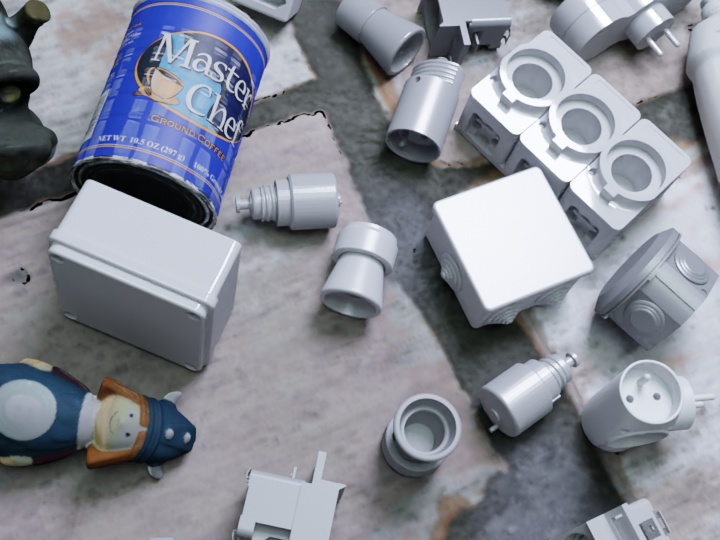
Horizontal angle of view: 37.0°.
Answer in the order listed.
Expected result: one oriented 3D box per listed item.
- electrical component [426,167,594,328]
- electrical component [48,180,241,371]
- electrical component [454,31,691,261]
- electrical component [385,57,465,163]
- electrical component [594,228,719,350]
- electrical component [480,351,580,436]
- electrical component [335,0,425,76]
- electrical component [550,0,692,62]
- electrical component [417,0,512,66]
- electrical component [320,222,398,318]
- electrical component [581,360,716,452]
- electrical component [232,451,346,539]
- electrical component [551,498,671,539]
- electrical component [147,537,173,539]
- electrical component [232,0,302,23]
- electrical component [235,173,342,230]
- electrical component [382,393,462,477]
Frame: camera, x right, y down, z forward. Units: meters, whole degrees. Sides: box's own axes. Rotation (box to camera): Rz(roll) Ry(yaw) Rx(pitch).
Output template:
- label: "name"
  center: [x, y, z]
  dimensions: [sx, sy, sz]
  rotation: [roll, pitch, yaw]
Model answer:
- label: "electrical component"
  center: [0.104, -0.015, 0.773]
  dimensions: [0.100, 0.048, 0.099]
  rotation: [-20, 72, -16]
- label: "electrical component"
  center: [-0.138, 0.006, 0.696]
  dimensions: [0.109, 0.108, 0.056]
  rotation: [23, 63, 1]
- label: "electrical component"
  center: [0.160, -0.097, 0.809]
  dimensions: [0.089, 0.061, 0.150]
  rotation: [-40, 78, -21]
- label: "electrical component"
  center: [0.052, -0.127, 0.815]
  dimensions: [0.043, 0.043, 0.081]
  rotation: [20, 66, 0]
- label: "electrical component"
  center: [0.209, 0.013, 0.762]
  dimensions: [0.051, 0.080, 0.080]
  rotation: [43, 68, 4]
- label: "electrical component"
  center: [0.119, 0.081, 0.740]
  dimensions: [0.078, 0.040, 0.040]
  rotation: [-32, 75, -20]
- label: "electrical component"
  center: [0.013, -0.188, 0.838]
  dimensions: [0.065, 0.044, 0.044]
  rotation: [42, 68, 15]
- label: "electrical component"
  center: [0.229, -0.204, 0.869]
  dimensions: [0.138, 0.052, 0.073]
  rotation: [-29, 75, -19]
- label: "electrical component"
  center: [0.084, -0.201, 0.852]
  dimensions: [0.064, 0.042, 0.081]
  rotation: [-5, 69, -12]
- label: "electrical component"
  center: [0.000, 0.000, 0.754]
  dimensions: [0.045, 0.045, 0.055]
  rotation: [17, 66, -1]
- label: "electrical component"
  center: [0.200, 0.092, 0.728]
  dimensions: [0.079, 0.077, 0.044]
  rotation: [-4, 68, -10]
- label: "electrical component"
  center: [-0.046, 0.156, 0.683]
  dimensions: [0.064, 0.042, 0.081]
  rotation: [13, 66, -1]
- label: "electrical component"
  center: [0.162, 0.178, 0.691]
  dimensions: [0.064, 0.081, 0.042]
  rotation: [-11, 68, -37]
- label: "electrical component"
  center: [-0.141, 0.196, 0.651]
  dimensions: [0.055, 0.048, 0.066]
  rotation: [2, 67, -16]
- label: "electrical component"
  center: [-0.057, -0.247, 0.838]
  dimensions: [0.047, 0.083, 0.075]
  rotation: [23, 28, 1]
- label: "electrical component"
  center: [-0.049, -0.048, 0.769]
  dimensions: [0.078, 0.040, 0.040]
  rotation: [-3, 68, -10]
- label: "electrical component"
  center: [0.039, 0.110, 0.708]
  dimensions: [0.045, 0.055, 0.045]
  rotation: [3, 67, -7]
